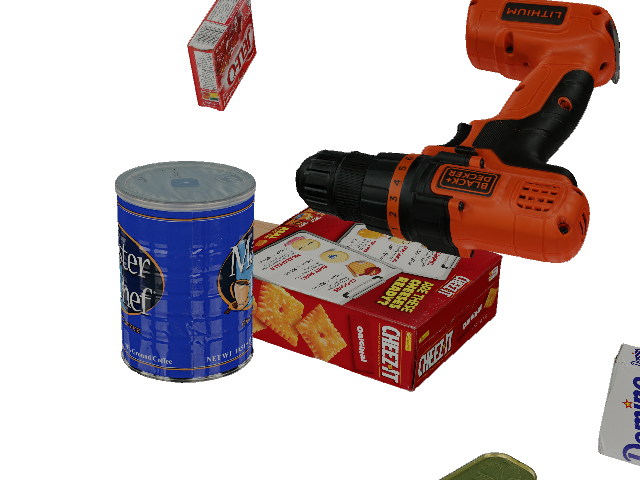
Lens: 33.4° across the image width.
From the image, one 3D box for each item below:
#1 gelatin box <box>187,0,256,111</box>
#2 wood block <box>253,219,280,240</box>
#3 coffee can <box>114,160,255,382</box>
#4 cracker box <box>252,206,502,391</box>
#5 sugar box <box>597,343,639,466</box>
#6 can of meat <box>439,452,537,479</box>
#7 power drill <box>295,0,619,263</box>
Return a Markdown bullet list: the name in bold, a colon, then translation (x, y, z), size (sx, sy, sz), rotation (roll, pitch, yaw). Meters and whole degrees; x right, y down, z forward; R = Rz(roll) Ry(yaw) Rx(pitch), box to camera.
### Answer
- **gelatin box**: translation (-0.089, -0.177, 0.990), size (0.030, 0.089, 0.073), rotation (14, -38, 14)
- **wood block**: translation (-0.011, 0.048, 1.180), size (0.206, 0.091, 0.090), rotation (12, 24, 19)
- **coffee can**: translation (-0.101, 0.021, 0.804), size (0.103, 0.140, 0.103), rotation (2, 21, -1)
- **cracker box**: translation (0.033, 0.046, 0.972), size (0.214, 0.072, 0.163), rotation (16, 30, 31)
- **sugar box**: translation (0.322, 0.154, 0.871), size (0.176, 0.093, 0.048), rotation (12, 24, 21)
- **can of meat**: translation (0.132, 0.239, 0.889), size (0.101, 0.084, 0.058), rotation (-20, 29, -34)
- **power drill**: translation (0.096, -0.073, 0.669), size (0.185, 0.187, 0.057), rotation (13, -33, 26)
